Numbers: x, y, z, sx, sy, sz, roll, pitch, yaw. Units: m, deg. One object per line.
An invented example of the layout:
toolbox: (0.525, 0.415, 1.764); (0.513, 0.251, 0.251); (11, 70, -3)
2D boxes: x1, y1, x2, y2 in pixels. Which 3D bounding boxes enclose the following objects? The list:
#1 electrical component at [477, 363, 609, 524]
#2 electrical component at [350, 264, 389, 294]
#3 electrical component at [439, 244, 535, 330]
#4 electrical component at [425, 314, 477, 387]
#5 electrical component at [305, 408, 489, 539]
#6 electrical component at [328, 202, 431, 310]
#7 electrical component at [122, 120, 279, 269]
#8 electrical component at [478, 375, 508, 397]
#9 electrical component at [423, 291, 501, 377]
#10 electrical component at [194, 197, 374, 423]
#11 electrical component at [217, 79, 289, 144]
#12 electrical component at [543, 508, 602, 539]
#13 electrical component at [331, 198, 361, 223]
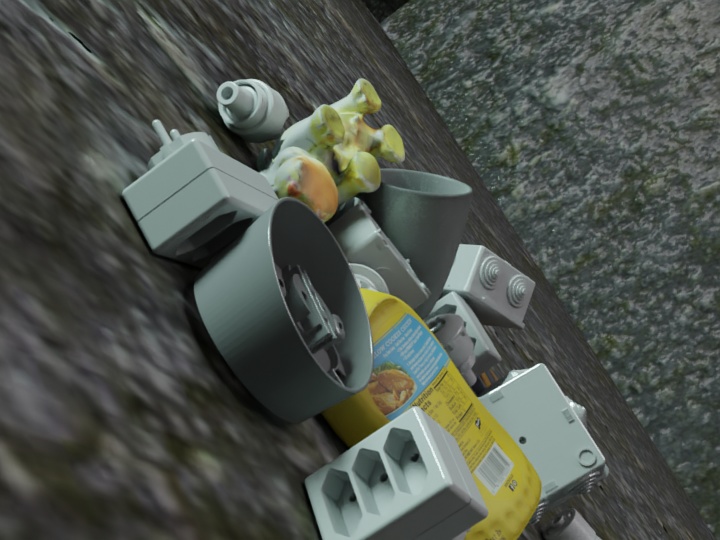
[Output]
electrical component: (0.116, 0.125, 0.760); (0.099, 0.100, 0.048); (60, -1, 23)
electrical component: (-0.005, 0.023, 0.673); (0.066, 0.048, 0.055); (32, 13, -6)
electrical component: (0.103, 0.013, 1.004); (0.100, 0.048, 0.100); (32, -17, -37)
electrical component: (0.075, 0.070, 0.885); (0.062, 0.048, 0.048); (58, 9, -23)
electrical component: (0.026, 0.113, 0.500); (0.077, 0.066, 0.047); (44, 16, -44)
electrical component: (0.000, 0.000, 0.751); (0.061, 0.061, 0.096); (51, 4, -19)
electrical component: (-0.084, -0.045, 0.552); (0.075, 0.047, 0.083); (59, 12, 17)
electrical component: (0.130, 0.125, 0.862); (0.051, 0.080, 0.080); (54, 10, -31)
electrical component: (0.092, 0.067, 0.953); (0.065, 0.047, 0.077); (61, 13, 29)
electrical component: (-0.033, 0.022, 0.526); (0.099, 0.064, 0.099); (52, 12, -15)
electrical component: (-0.082, -0.119, 0.786); (0.043, 0.043, 0.062); (59, 13, 21)
electrical component: (0.181, 0.227, 0.876); (0.065, 0.044, 0.044); (49, 12, -5)
electrical component: (-0.020, -0.055, 0.857); (0.043, 0.043, 0.062); (60, 14, 25)
